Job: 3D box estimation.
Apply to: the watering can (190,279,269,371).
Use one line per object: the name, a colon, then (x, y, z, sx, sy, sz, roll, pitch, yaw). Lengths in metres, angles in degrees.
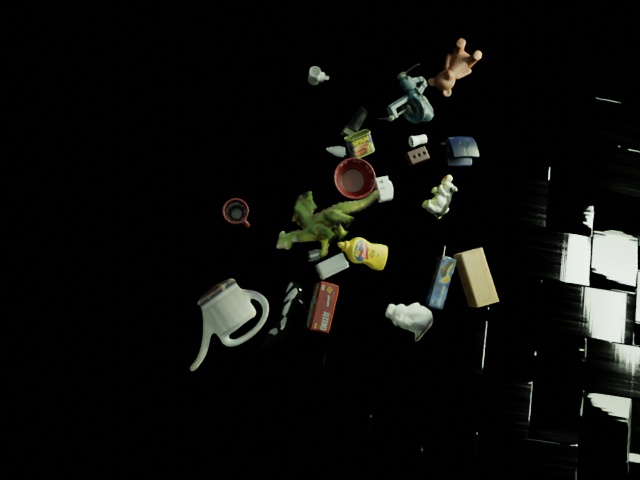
watering can: (-0.352, 0.282, 1.812, 0.350, 0.103, 0.225, -34, 86, -11)

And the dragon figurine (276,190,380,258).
dragon figurine: (0.006, -0.095, 1.897, 0.245, 0.120, 0.413, 40, 79, 21)

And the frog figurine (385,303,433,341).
frog figurine: (0.329, 0.277, 1.889, 0.160, 0.120, 0.140, 41, 47, 9)
